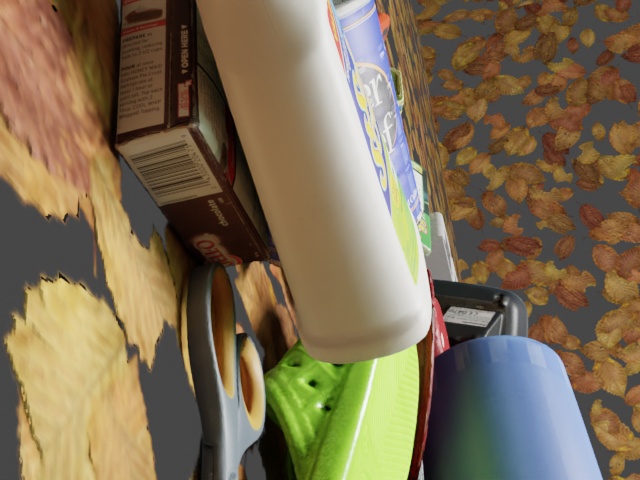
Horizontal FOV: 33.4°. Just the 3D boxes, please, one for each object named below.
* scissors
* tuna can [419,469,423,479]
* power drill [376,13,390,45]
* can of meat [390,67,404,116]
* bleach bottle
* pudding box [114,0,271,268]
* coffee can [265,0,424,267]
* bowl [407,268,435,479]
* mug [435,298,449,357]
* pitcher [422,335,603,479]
[{"bbox_3d":[-0.039,0.108,0.473,0.096,0.016,0.202,60,21,-61],"label":"scissors"},{"bbox_3d":[0.069,0.180,0.948,0.086,0.034,0.086,-11,90,-80],"label":"tuna can"},{"bbox_3d":[0.029,-0.065,0.762,0.184,0.057,0.188,-58,143,-73],"label":"power drill"},{"bbox_3d":[0.041,-0.104,0.957,0.102,0.057,0.084,-87,-174,-63],"label":"can of meat"},{"bbox_3d":[-0.010,-0.062,0.463,0.102,0.068,0.251,-93,167,-46],"label":"bleach bottle"},{"bbox_3d":[-0.056,-0.051,0.492,0.113,0.039,0.090,67,15,-57],"label":"pudding box"},{"bbox_3d":[-0.005,-0.068,0.609,0.102,0.103,0.140,-81,158,-63],"label":"coffee can"},{"bbox_3d":[0.042,0.096,0.749,0.162,0.055,0.162,180,-84,-89],"label":"bowl"},{"bbox_3d":[0.066,0.100,0.883,0.117,0.081,0.093,68,14,-46],"label":"mug"},{"bbox_3d":[0.130,0.194,0.704,0.144,0.149,0.243,28,39,-31],"label":"pitcher"}]
